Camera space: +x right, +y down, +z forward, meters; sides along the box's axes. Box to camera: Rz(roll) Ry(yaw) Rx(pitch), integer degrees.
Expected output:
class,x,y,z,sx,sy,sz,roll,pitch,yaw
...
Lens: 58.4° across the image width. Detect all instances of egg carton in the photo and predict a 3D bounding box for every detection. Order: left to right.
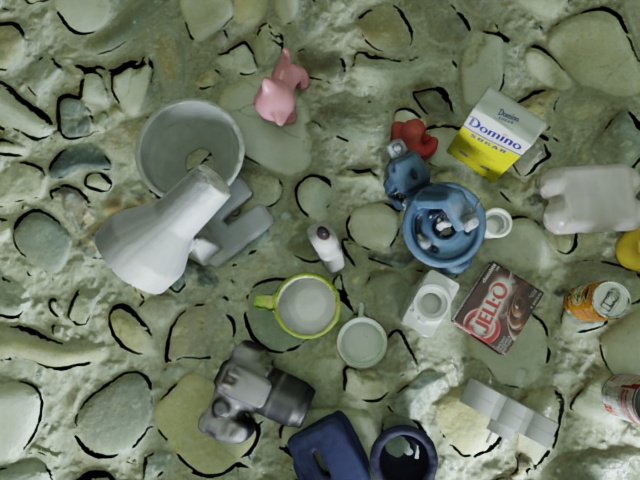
class,x,y,z,sx,sy,sz,roll,pitch,yaw
egg carton,0.408,-0.062,0.864,0.150,0.069,0.107,-4,81,1

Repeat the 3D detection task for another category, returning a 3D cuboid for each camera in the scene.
class,x,y,z,sx,sy,sz,roll,pitch,yaw
camera,-0.086,0.231,0.819,0.136,0.101,0.143,23,83,5

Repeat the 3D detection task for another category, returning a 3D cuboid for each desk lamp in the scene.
class,x,y,z,sx,sy,sz,roll,pitch,yaw
desk lamp,-0.183,-0.021,0.805,0.203,0.213,0.118,-40,82,-4

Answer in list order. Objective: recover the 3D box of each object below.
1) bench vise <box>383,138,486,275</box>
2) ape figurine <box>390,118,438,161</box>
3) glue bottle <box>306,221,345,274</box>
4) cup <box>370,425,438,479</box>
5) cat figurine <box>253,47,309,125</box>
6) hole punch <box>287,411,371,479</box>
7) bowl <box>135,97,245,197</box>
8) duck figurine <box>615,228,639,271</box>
class,x,y,z,sx,sy,sz,roll,pitch,yaw
bench vise,0.148,-0.048,0.795,0.207,0.220,0.121,42,85,8
ape figurine,0.141,-0.156,0.876,0.076,0.092,0.078,-43,82,-4
glue bottle,0.007,0.003,0.815,0.037,0.173,0.078,-28,81,-2
cup,0.124,0.310,0.803,0.117,0.095,0.092,44,85,8
cat figurine,-0.063,-0.232,0.882,0.067,0.118,0.128,14,82,4
hole punch,0.012,0.312,0.809,0.101,0.091,0.108,-29,81,-2
bowl,-0.194,-0.131,0.892,0.167,0.075,0.167,0,81,2
duck figurine,0.502,0.004,0.842,0.104,0.086,0.077,-18,81,-1
